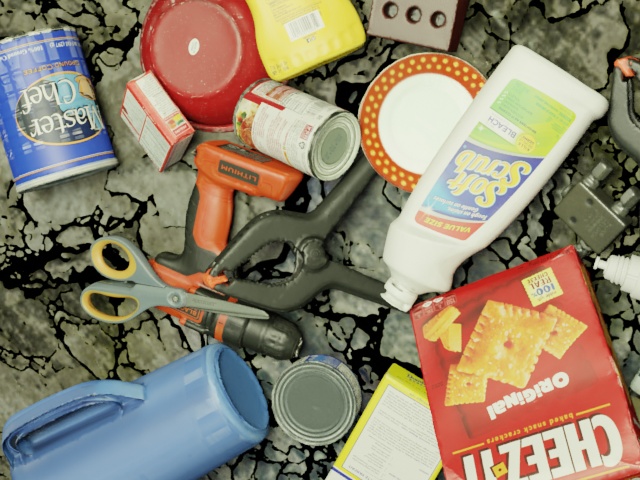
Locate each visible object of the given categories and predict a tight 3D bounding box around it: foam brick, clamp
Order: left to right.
[{"bbox_3d":[-0.006,0.001,0.985,0.209,0.036,0.164,-8,92,-16],"label":"clamp"},{"bbox_3d":[0.089,-0.202,0.959,0.078,0.051,0.053,14,102,13],"label":"foam brick"},{"bbox_3d":[0.311,-0.085,0.920,0.120,0.039,0.171,-20,95,21],"label":"clamp"}]

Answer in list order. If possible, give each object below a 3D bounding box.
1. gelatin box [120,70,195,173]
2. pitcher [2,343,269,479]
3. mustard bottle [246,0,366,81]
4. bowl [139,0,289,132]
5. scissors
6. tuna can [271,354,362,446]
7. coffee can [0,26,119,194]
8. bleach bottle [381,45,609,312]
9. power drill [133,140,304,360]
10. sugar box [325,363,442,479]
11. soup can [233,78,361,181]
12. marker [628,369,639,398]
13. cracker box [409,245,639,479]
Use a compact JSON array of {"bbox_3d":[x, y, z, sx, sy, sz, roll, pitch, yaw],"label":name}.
[{"bbox_3d":[-0.157,-0.113,1.028,0.030,0.089,0.073,-35,87,-20],"label":"gelatin box"},{"bbox_3d":[-0.181,0.195,1.056,0.243,0.149,0.145,-29,83,15],"label":"pitcher"},{"bbox_3d":[-0.036,-0.247,0.962,0.096,0.058,0.191,-23,94,6],"label":"mustard bottle"},{"bbox_3d":[-0.109,-0.182,1.017,0.162,0.055,0.162,2,99,16],"label":"bowl"},{"bbox_3d":[-0.147,0.037,1.029,0.202,0.016,0.096,-6,97,22],"label":"scissors"},{"bbox_3d":[-0.002,0.157,1.052,0.086,0.033,0.086,3,99,15],"label":"tuna can"},{"bbox_3d":[-0.267,-0.126,1.046,0.103,0.102,0.140,-15,94,17],"label":"coffee can"},{"bbox_3d":[0.141,-0.042,0.945,0.102,0.068,0.251,34,99,5],"label":"bleach bottle"},{"bbox_3d":[-0.080,0.010,1.038,0.184,0.057,0.188,22,104,12],"label":"power drill"},{"bbox_3d":[0.066,0.219,1.038,0.093,0.048,0.176,31,109,9],"label":"sugar box"},{"bbox_3d":[-0.021,-0.102,0.979,0.102,0.068,0.068,28,107,36],"label":"soup can"},{"bbox_3d":[0.305,0.111,0.965,0.020,0.020,0.121,32,106,9],"label":"marker"},{"bbox_3d":[0.177,0.130,0.921,0.164,0.072,0.214,-22,54,18],"label":"cracker box"}]
